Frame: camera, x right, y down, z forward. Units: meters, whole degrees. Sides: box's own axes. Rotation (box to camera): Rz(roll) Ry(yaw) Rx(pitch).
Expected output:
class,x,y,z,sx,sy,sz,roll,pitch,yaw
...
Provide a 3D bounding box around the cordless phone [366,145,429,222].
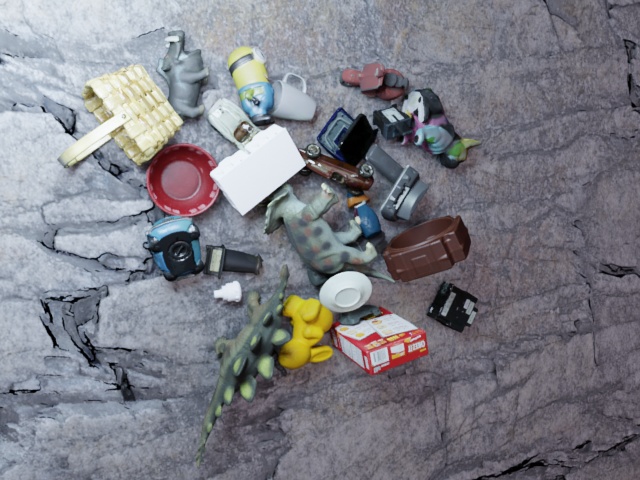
class,x,y,z,sx,sy,sz,roll,pitch,yaw
cordless phone,0.174,-0.145,1.377,0.184,0.089,0.146,36,83,-25

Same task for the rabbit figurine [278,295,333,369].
class,x,y,z,sx,sy,sz,roll,pitch,yaw
rabbit figurine,-0.043,0.241,1.322,0.162,0.122,0.173,53,53,-42

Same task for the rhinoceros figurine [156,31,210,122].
class,x,y,z,sx,sy,sz,roll,pitch,yaw
rhinoceros figurine,-0.297,-0.352,1.165,0.112,0.073,0.190,0,99,-12

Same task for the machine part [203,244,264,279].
class,x,y,z,sx,sy,sz,roll,pitch,yaw
machine part,-0.205,0.053,1.271,0.139,0.039,0.084,6,86,-22

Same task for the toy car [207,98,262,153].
class,x,y,z,sx,sy,sz,roll,pitch,yaw
toy car,-0.171,-0.239,1.237,0.201,0.056,0.073,41,80,-22

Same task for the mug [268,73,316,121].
class,x,y,z,sx,sy,sz,roll,pitch,yaw
mug,-0.062,-0.330,1.265,0.107,0.081,0.109,14,91,-35

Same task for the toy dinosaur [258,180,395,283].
class,x,y,z,sx,sy,sz,roll,pitch,yaw
toy dinosaur,0.000,-0.001,1.274,0.192,0.131,0.404,-34,102,8

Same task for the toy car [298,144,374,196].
class,x,y,z,sx,sy,sz,roll,pitch,yaw
toy car,0.033,-0.165,1.296,0.202,0.089,0.053,19,59,-11

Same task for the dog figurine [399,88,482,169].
class,x,y,z,sx,sy,sz,roll,pitch,yaw
dog figurine,0.324,-0.291,1.422,0.219,0.109,0.191,6,92,-28

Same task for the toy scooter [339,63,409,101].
class,x,y,z,sx,sy,sz,roll,pitch,yaw
toy scooter,0.148,-0.390,1.314,0.184,0.135,0.075,4,94,-25

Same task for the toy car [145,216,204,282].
class,x,y,z,sx,sy,sz,roll,pitch,yaw
toy car,-0.317,0.007,1.178,0.109,0.103,0.161,-19,129,-15

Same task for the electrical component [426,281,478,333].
class,x,y,z,sx,sy,sz,roll,pitch,yaw
electrical component,0.385,0.196,1.533,0.134,0.058,0.115,31,86,-24

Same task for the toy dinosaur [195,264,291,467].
class,x,y,z,sx,sy,sz,roll,pitch,yaw
toy dinosaur,-0.173,0.270,1.225,0.105,0.199,0.471,28,83,-21

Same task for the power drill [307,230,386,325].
class,x,y,z,sx,sy,sz,roll,pitch,yaw
power drill,0.094,0.101,1.383,0.232,0.086,0.207,-21,108,-18

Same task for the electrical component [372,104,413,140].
class,x,y,z,sx,sy,sz,roll,pitch,yaw
electrical component,0.191,-0.288,1.351,0.075,0.119,0.047,-24,144,-17

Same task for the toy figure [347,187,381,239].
class,x,y,z,sx,sy,sz,roll,pitch,yaw
toy figure,0.105,-0.078,1.361,0.064,0.058,0.154,9,55,-61

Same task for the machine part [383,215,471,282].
class,x,y,z,sx,sy,sz,roll,pitch,yaw
machine part,0.271,0.017,1.366,0.087,0.201,0.201,65,27,-10

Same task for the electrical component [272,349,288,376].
class,x,y,z,sx,sy,sz,roll,pitch,yaw
electrical component,-0.112,0.290,1.325,0.021,0.063,0.094,-31,107,-14

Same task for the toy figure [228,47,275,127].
class,x,y,z,sx,sy,sz,roll,pitch,yaw
toy figure,-0.151,-0.344,1.200,0.089,0.082,0.180,-9,85,-21

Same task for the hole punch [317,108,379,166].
class,x,y,z,sx,sy,sz,roll,pitch,yaw
hole punch,0.067,-0.253,1.333,0.142,0.092,0.115,-57,145,-11
